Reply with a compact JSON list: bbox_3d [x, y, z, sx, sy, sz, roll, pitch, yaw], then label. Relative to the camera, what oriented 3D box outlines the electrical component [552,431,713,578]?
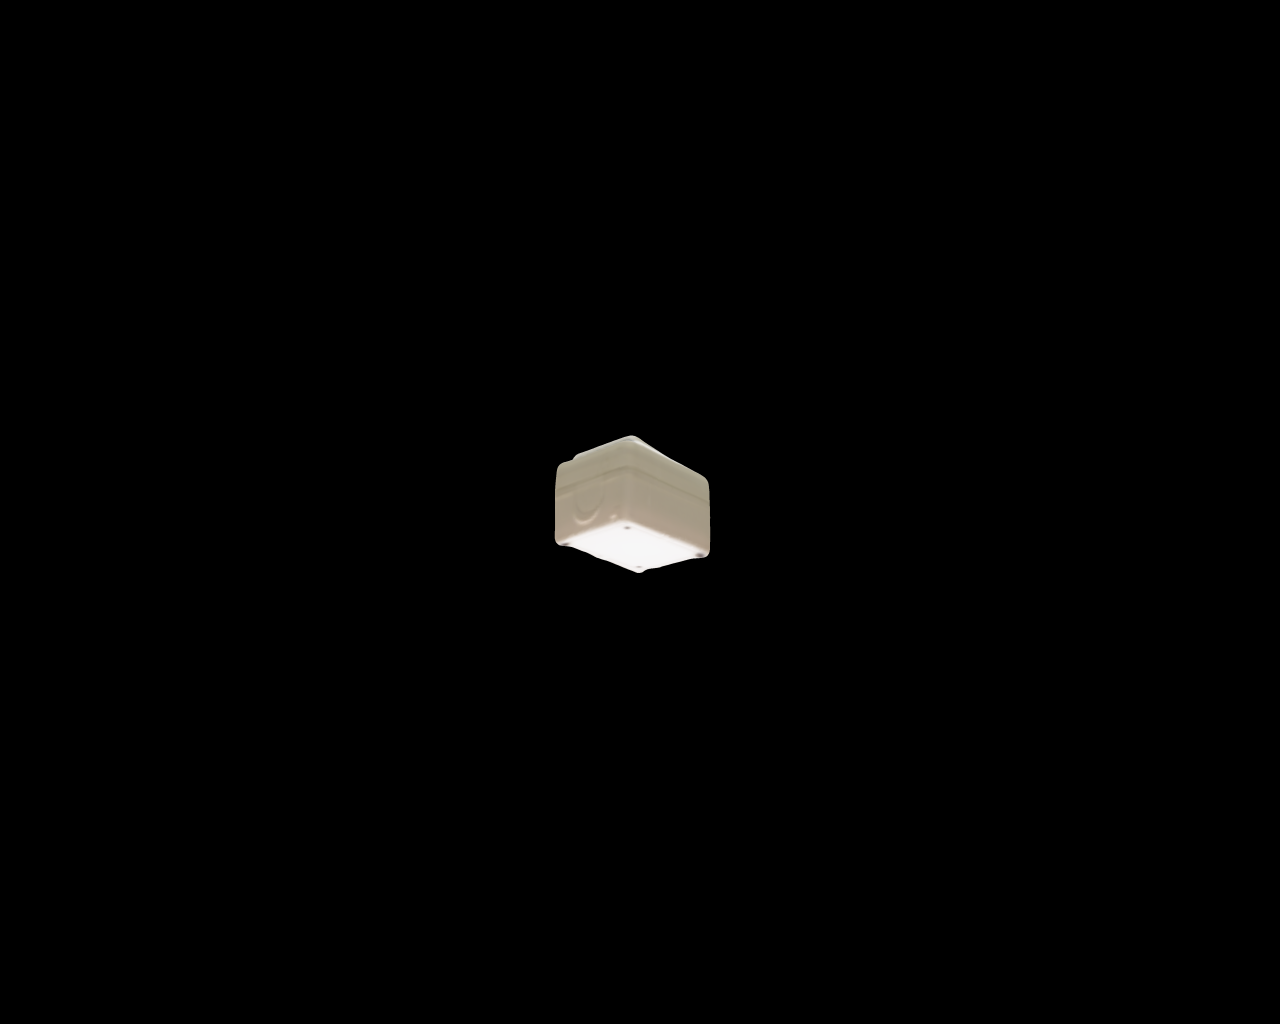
[{"bbox_3d":[0.001,-0.003,0.650,0.061,0.061,0.096,-17,-27,37],"label":"electrical component"}]
